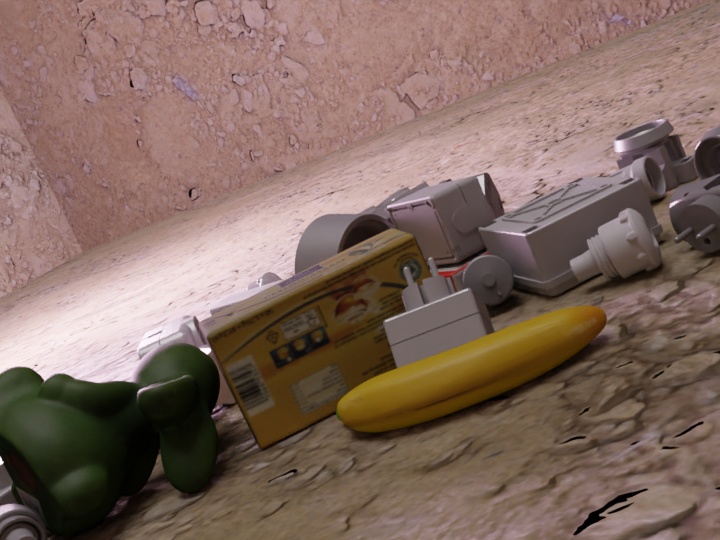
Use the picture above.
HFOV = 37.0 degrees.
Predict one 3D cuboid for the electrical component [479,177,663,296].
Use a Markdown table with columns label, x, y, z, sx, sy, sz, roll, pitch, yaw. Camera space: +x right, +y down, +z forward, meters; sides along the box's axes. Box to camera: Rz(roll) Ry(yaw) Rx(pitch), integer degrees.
| label | x | y | z | sx | sy | sz | roll | pitch | yaw |
| --- | --- | --- | --- | --- | --- | --- | --- | --- | --- |
| electrical component | 0.168 | -0.030 | 0.871 | 0.109 | 0.056 | 0.109 | -26 | 11 | -11 |

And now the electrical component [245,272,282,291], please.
| label | x | y | z | sx | sy | sz | roll | pitch | yaw |
| --- | --- | --- | --- | --- | --- | --- | --- | --- | --- |
| electrical component | -0.114 | 0.034 | 1.216 | 0.062 | 0.048 | 0.048 | -26 | 8 | 29 |

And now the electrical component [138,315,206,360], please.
| label | x | y | z | sx | sy | sz | roll | pitch | yaw |
| --- | --- | --- | --- | --- | --- | --- | --- | --- | --- |
| electrical component | -0.185 | 0.084 | 1.096 | 0.059 | 0.053 | 0.095 | -24 | 11 | -1 |

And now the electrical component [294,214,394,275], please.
| label | x | y | z | sx | sy | sz | roll | pitch | yaw |
| --- | --- | --- | --- | --- | --- | --- | --- | --- | --- |
| electrical component | 0.000 | 0.000 | 0.969 | 0.060 | 0.108 | 0.108 | -5 | 20 | 42 |

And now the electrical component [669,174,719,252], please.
| label | x | y | z | sx | sy | sz | roll | pitch | yaw |
| --- | --- | --- | --- | --- | --- | --- | --- | --- | --- |
| electrical component | 0.252 | -0.037 | 0.756 | 0.079 | 0.043 | 0.077 | -31 | 12 | -32 |

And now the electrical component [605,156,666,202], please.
| label | x | y | z | sx | sy | sz | roll | pitch | yaw |
| --- | --- | --- | --- | --- | --- | --- | --- | --- | --- |
| electrical component | 0.248 | -0.077 | 0.976 | 0.046 | 0.040 | 0.040 | -22 | 9 | 39 |

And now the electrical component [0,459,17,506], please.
| label | x | y | z | sx | sy | sz | roll | pitch | yaw |
| --- | --- | --- | --- | --- | --- | --- | --- | --- | --- |
| electrical component | -0.273 | 0.163 | 0.836 | 0.047 | 0.075 | 0.083 | -13 | 15 | 45 |

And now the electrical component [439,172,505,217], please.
| label | x | y | z | sx | sy | sz | roll | pitch | yaw |
| --- | --- | --- | --- | --- | --- | --- | --- | --- | --- |
| electrical component | 0.110 | -0.054 | 1.058 | 0.051 | 0.080 | 0.080 | -15 | 13 | 20 |

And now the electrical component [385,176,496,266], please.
| label | x | y | z | sx | sy | sz | roll | pitch | yaw |
| --- | --- | --- | --- | --- | --- | --- | --- | --- | --- |
| electrical component | 0.072 | -0.043 | 0.956 | 0.061 | 0.061 | 0.096 | -27 | 9 | -27 |

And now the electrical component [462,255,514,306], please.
| label | x | y | z | sx | sy | sz | roll | pitch | yaw |
| --- | --- | --- | --- | --- | --- | --- | --- | --- | --- |
| electrical component | 0.103 | 0.009 | 0.868 | 0.040 | 0.040 | 0.078 | -24 | -5 | 3 |

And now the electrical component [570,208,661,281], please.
| label | x | y | z | sx | sy | sz | roll | pitch | yaw |
| --- | --- | --- | --- | --- | --- | --- | --- | --- | --- |
| electrical component | 0.185 | -0.013 | 0.787 | 0.062 | 0.048 | 0.048 | -28 | 9 | 19 |

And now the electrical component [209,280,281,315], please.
| label | x | y | z | sx | sy | sz | roll | pitch | yaw |
| --- | --- | --- | --- | --- | --- | --- | --- | --- | --- |
| electrical component | -0.102 | 0.040 | 1.148 | 0.083 | 0.047 | 0.076 | -16 | 13 | 35 |

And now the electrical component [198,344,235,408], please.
| label | x | y | z | sx | sy | sz | roll | pitch | yaw |
| --- | --- | --- | --- | --- | --- | --- | --- | --- | --- |
| electrical component | -0.144 | 0.107 | 0.895 | 0.138 | 0.052 | 0.074 | -31 | 13 | -33 |

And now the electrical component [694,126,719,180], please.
| label | x | y | z | sx | sy | sz | roll | pitch | yaw |
| --- | --- | --- | --- | --- | --- | --- | --- | --- | --- |
| electrical component | 0.311 | -0.094 | 0.874 | 0.057 | 0.058 | 0.078 | -27 | 11 | -29 |

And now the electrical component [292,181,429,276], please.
| label | x | y | z | sx | sy | sz | roll | pitch | yaw |
| --- | --- | --- | --- | --- | --- | --- | --- | --- | --- |
| electrical component | 0.012 | -0.025 | 1.097 | 0.150 | 0.061 | 0.089 | -31 | -9 | -34 |

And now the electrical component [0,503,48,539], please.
| label | x | y | z | sx | sy | sz | roll | pitch | yaw |
| --- | --- | --- | --- | --- | --- | --- | --- | --- | --- |
| electrical component | -0.236 | 0.185 | 0.737 | 0.043 | 0.043 | 0.062 | -30 | 12 | -27 |

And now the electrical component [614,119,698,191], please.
| label | x | y | z | sx | sy | sz | roll | pitch | yaw |
| --- | --- | --- | --- | --- | --- | --- | --- | --- | --- |
| electrical component | 0.273 | -0.106 | 1.011 | 0.078 | 0.057 | 0.058 | -14 | 15 | 44 |

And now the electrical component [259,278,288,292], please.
| label | x | y | z | sx | sy | sz | roll | pitch | yaw |
| --- | --- | --- | --- | --- | --- | --- | --- | --- | --- |
| electrical component | -0.072 | 0.050 | 0.991 | 0.061 | 0.061 | 0.096 | -18 | 12 | 31 |

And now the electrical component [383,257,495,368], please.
| label | x | y | z | sx | sy | sz | roll | pitch | yaw |
| --- | --- | --- | --- | --- | --- | --- | --- | --- | --- |
| electrical component | 0.052 | 0.029 | 0.750 | 0.066 | 0.076 | 0.047 | -22 | -20 | 12 |
